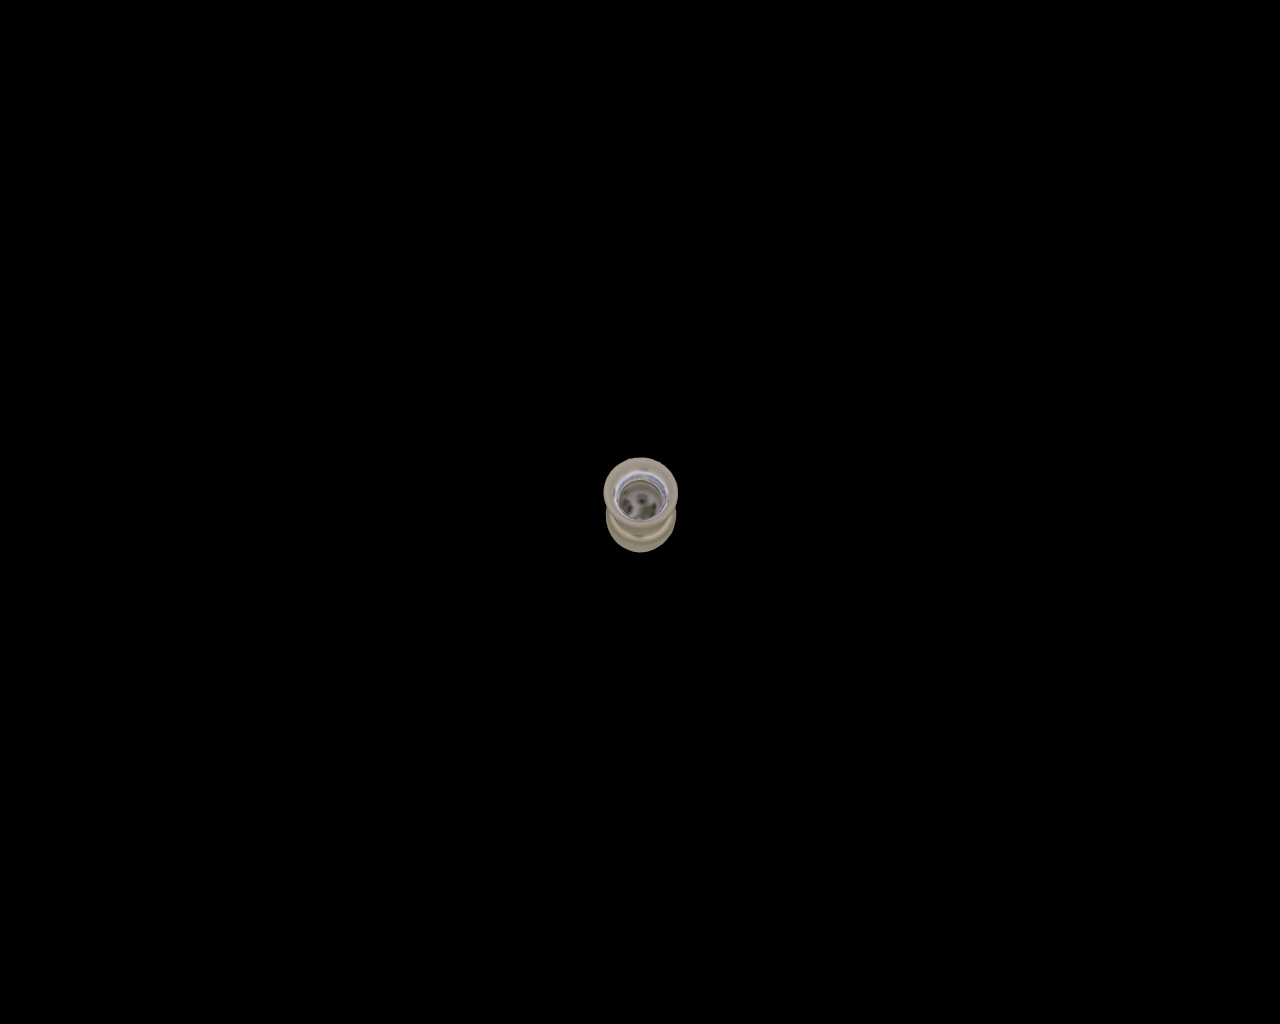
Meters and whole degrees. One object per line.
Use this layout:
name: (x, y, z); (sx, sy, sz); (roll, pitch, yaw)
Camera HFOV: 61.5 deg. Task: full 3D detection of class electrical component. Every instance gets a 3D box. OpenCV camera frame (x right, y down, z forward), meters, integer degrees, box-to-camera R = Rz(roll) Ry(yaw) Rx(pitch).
electrical component: (0.001, -0.003, 0.650); (0.045, 0.045, 0.055); (0, -21, 0)
